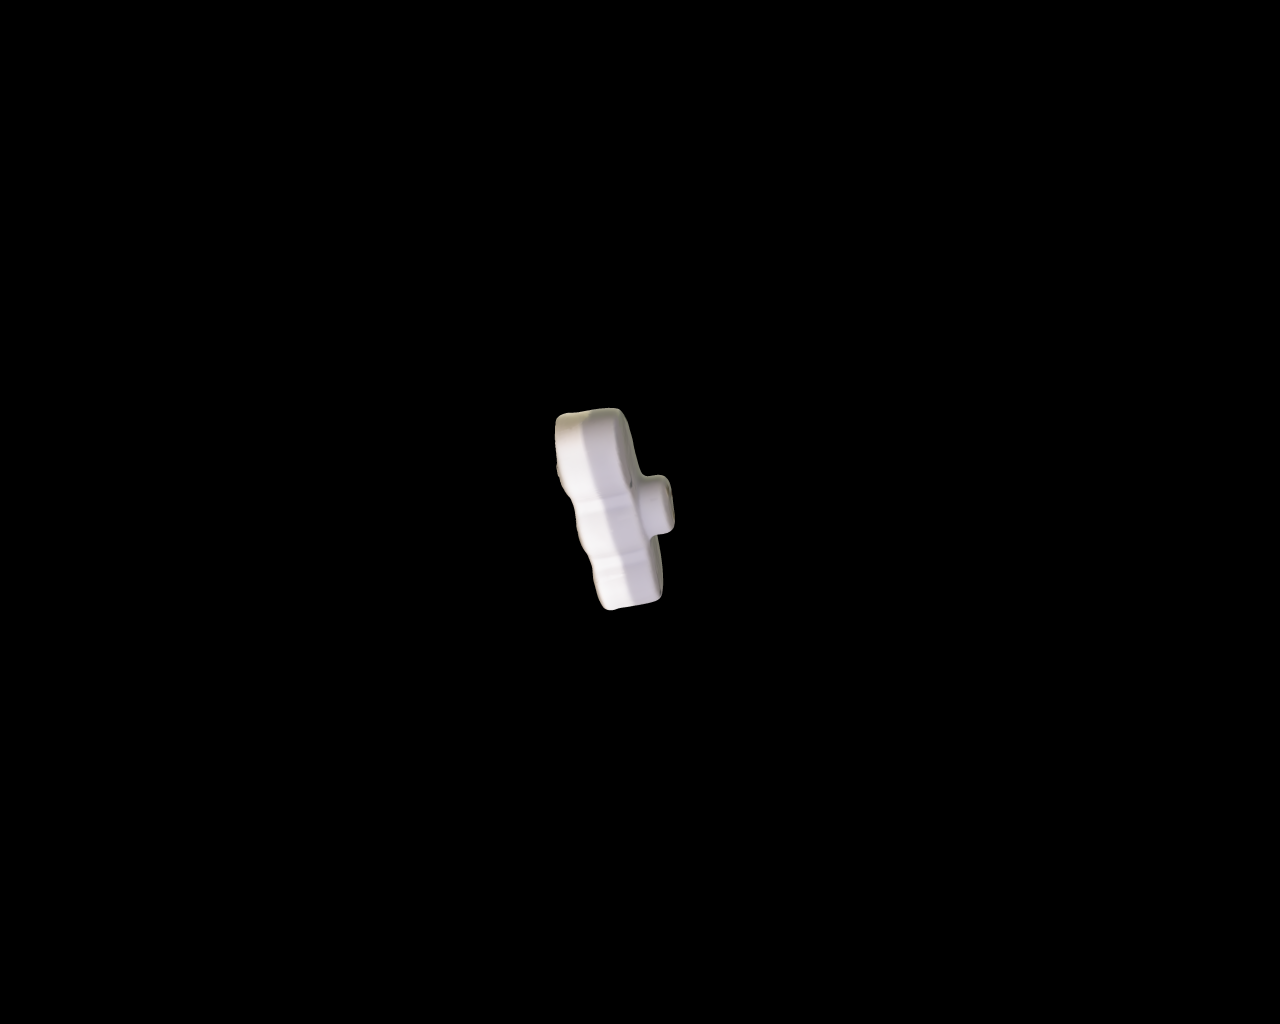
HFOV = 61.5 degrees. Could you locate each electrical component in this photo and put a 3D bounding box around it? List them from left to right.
[{"bbox_3d":[0.001,-0.003,0.650,0.074,0.138,0.052,-9,36,7],"label":"electrical component"}]
